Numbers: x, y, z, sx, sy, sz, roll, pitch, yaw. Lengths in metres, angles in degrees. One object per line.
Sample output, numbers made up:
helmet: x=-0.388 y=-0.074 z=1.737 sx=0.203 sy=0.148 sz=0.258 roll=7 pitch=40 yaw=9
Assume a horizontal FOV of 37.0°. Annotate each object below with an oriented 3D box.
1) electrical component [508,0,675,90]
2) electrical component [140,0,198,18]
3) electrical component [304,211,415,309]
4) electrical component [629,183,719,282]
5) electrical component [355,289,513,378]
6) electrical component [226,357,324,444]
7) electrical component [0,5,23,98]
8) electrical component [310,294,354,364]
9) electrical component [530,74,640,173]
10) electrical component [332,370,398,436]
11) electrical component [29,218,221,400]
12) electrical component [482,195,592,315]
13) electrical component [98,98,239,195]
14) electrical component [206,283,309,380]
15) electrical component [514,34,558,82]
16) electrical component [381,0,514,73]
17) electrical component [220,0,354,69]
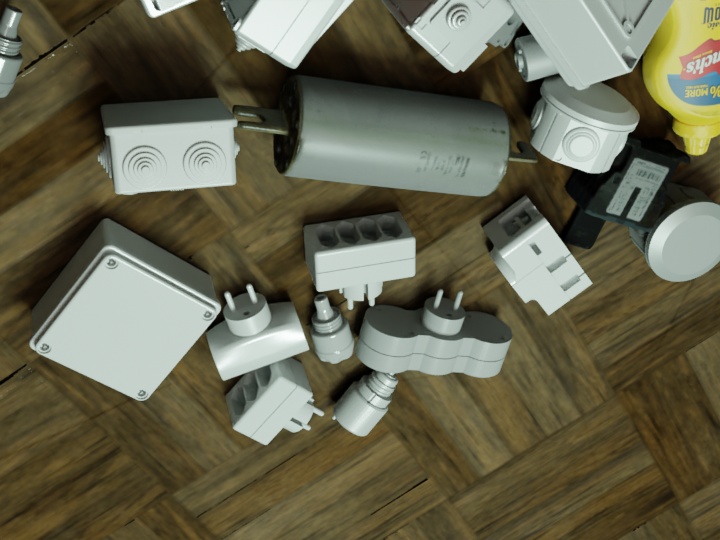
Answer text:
electrical component: x=0.164 y=-0.205 z=0.764 sx=0.108 sy=0.056 sz=0.108 roll=49 pitch=57 yaw=-23
electrical component: x=-0.123 y=-0.211 z=0.711 sx=0.096 sy=0.061 sz=0.061 roll=-23 pitch=125 yaw=-2
electrical component: x=0.000 y=0.000 z=0.892 sx=0.083 sy=0.047 sz=0.075 roll=-9 pitch=124 yaw=-11
electrical component: x=0.284 y=-0.034 z=0.953 sx=0.080 sy=0.051 sz=0.080 roll=-8 pitch=123 yaw=-12
electrical component: x=0.070 y=0.048 z=0.940 sx=0.138 sy=0.052 sz=0.073 roll=5 pitch=120 yaw=-19
electrical component: x=-0.066 y=0.118 z=0.946 sx=0.077 sy=0.047 sz=0.065 roll=33 pitch=107 yaw=-31
electrical component: x=-0.245 y=-0.150 z=0.730 sx=0.035 sy=0.035 sz=0.061 roll=19 pitch=112 yaw=-26
electrical component: x=-0.027 y=0.048 z=0.922 sx=0.035 sy=0.035 sz=0.061 roll=-18 pitch=122 yaw=-5
electrical component: x=0.175 y=-0.117 z=0.852 sx=0.080 sy=0.080 sz=0.051 roll=7 pitch=125 yaw=-21
electrical component: x=0.009 y=0.114 z=0.971 sx=0.040 sy=0.040 sz=0.078 roll=29 pitch=109 yaw=-30
electrical component: x=-0.186 y=0.033 z=0.850 sx=0.109 sy=0.056 sz=0.108 roll=32 pitch=108 yaw=-31
electrical component: x=0.150 y=-0.010 z=0.929 sx=0.056 sy=0.050 sz=0.089 roll=-37 pitch=124 yaw=8
electrical component: x=-0.136 y=-0.089 z=0.764 sx=0.100 sy=0.099 sz=0.048 roll=-6 pitch=110 yaw=-14
electrical component: x=-0.090 y=0.045 z=0.894 sx=0.077 sy=0.044 sz=0.079 roll=-20 pitch=125 yaw=-4
electrical component: x=0.153 y=-0.170 z=0.835 sx=0.065 sy=0.044 sz=0.044 roll=-15 pitch=125 yaw=-1
electrical component: x=0.064 y=-0.185 z=0.763 sx=0.061 sy=0.096 sz=0.061 roll=36 pitch=107 yaw=-32
electrical component: x=-0.050 y=-0.187 z=0.748 sx=0.061 sy=0.061 sz=0.096 roll=28 pitch=110 yaw=-30
